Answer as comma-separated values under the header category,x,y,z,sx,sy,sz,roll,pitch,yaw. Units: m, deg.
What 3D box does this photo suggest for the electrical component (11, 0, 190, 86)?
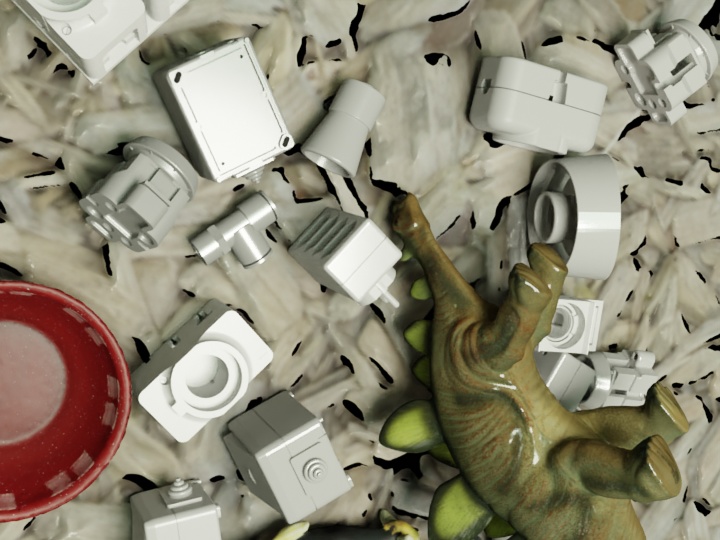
category,x,y,z,sx,sy,sz,roll,pitch,yaw
electrical component,-0.190,-0.221,0.648,0.105,0.060,0.186,-45,93,-9

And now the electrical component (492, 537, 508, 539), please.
category,x,y,z,sx,sy,sz,roll,pitch,yaw
electrical component,0.127,0.228,0.894,0.040,0.040,0.046,6,102,-23

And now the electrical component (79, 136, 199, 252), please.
category,x,y,z,sx,sy,sz,roll,pitch,yaw
electrical component,-0.145,-0.052,0.721,0.058,0.078,0.057,44,63,-22

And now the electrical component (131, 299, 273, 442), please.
category,x,y,z,sx,sy,sz,roll,pitch,yaw
electrical component,-0.113,0.071,0.761,0.089,0.056,0.050,-44,111,-10

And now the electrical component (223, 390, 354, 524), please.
category,x,y,z,sx,sy,sz,roll,pitch,yaw
electrical component,-0.053,0.137,0.774,0.061,0.096,0.061,-28,108,-15

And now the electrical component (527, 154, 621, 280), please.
category,x,y,z,sx,sy,sz,roll,pitch,yaw
electrical component,0.172,-0.041,0.837,0.064,0.099,0.099,-1,99,-16

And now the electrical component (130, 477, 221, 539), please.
category,x,y,z,sx,sy,sz,roll,pitch,yaw
electrical component,-0.133,0.196,0.771,0.061,0.062,0.096,-10,102,-20

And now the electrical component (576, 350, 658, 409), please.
category,x,y,z,sx,sy,sz,roll,pitch,yaw
electrical component,0.208,0.093,0.897,0.055,0.048,0.066,8,119,-21

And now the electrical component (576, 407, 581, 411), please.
category,x,y,z,sx,sy,sz,roll,pitch,yaw
electrical component,0.179,0.138,0.886,0.048,0.062,0.048,-4,100,-22

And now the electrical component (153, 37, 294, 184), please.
category,x,y,z,sx,sy,sz,roll,pitch,yaw
electrical component,-0.092,-0.104,0.737,0.062,0.061,0.096,-28,108,-15

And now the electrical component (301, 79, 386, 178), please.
category,x,y,z,sx,sy,sz,roll,pitch,yaw
electrical component,-0.009,-0.105,0.782,0.044,0.044,0.065,30,82,-23

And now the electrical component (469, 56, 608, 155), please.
category,x,y,z,sx,sy,sz,roll,pitch,yaw
electrical component,0.136,-0.123,0.829,0.095,0.054,0.059,11,94,-23

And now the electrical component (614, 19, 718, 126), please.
category,x,y,z,sx,sy,sz,roll,pitch,yaw
electrical component,0.249,-0.165,0.866,0.057,0.058,0.078,-38,110,-9

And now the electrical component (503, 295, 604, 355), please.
category,x,y,z,sx,sy,sz,roll,pitch,yaw
electrical component,0.148,0.039,0.856,0.081,0.064,0.042,6,96,-23

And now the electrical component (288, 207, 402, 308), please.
category,x,y,z,sx,sy,sz,roll,pitch,yaw
electrical component,0.000,0.000,0.780,0.047,0.083,0.075,-47,112,-8

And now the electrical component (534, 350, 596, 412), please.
category,x,y,z,sx,sy,sz,roll,pitch,yaw
electrical component,0.133,0.096,0.869,0.076,0.047,0.083,32,86,-23
